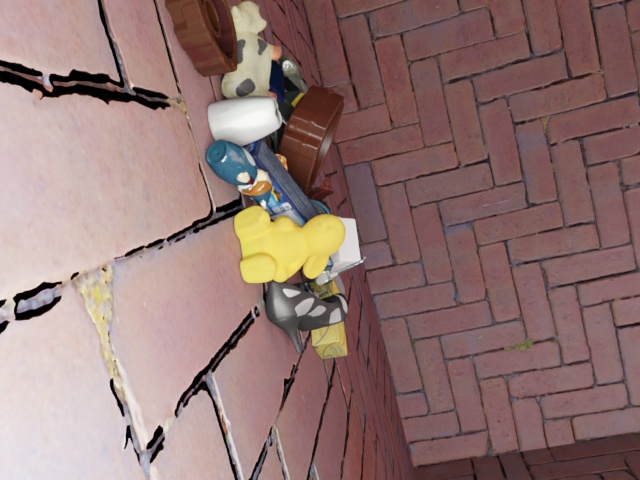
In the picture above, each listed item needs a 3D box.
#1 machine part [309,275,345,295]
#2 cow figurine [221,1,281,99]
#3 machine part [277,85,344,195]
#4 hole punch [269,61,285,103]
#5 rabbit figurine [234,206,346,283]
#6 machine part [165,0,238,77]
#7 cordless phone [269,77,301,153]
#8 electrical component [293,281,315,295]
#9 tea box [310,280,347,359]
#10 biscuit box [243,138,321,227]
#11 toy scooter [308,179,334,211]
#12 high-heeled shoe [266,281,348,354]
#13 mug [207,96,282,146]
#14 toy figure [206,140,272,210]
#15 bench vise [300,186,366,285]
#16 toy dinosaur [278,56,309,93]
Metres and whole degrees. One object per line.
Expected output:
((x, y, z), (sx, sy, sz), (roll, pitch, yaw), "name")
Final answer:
((0.013, 0.098, 1.394), (0.243, 0.079, 0.079), (67, 13, -54), "machine part")
((-0.140, -0.340, 0.977), (0.127, 0.086, 0.195), (11, 79, -36), "cow figurine")
((-0.025, -0.217, 1.178), (0.200, 0.087, 0.201), (109, 3, -48), "machine part")
((-0.129, -0.334, 1.088), (0.115, 0.092, 0.142), (60, 23, -52), "hole punch")
((-0.036, 0.013, 0.885), (0.162, 0.173, 0.122), (50, 24, -62), "rabbit figurine")
((-0.184, -0.346, 0.842), (0.179, 0.056, 0.179), (-13, 91, -80), "machine part")
((-0.103, -0.271, 1.231), (0.147, 0.089, 0.184), (-122, -151, -51), "cordless phone")
((-0.039, 0.126, 1.108), (0.119, 0.048, 0.075), (49, 30, -71), "electrical component")
((0.019, 0.191, 1.310), (0.098, 0.068, 0.170), (65, 17, -56), "tea box")
((-0.076, -0.084, 0.950), (0.202, 0.059, 0.063), (53, 31, -33), "biscuit box")
((-0.006, -0.079, 1.371), (0.075, 0.135, 0.184), (10, 54, -34), "toy scooter")
((-0.023, 0.106, 1.004), (0.249, 0.086, 0.145), (-41, 115, -62), "high-heeled shoe")
((-0.117, -0.197, 0.883), (0.109, 0.107, 0.080), (-69, 146, -72), "mug")
((-0.116, -0.099, 0.839), (0.154, 0.058, 0.064), (39, 37, -56), "toy figure")
((-0.012, 0.002, 1.151), (0.224, 0.129, 0.240), (56, -1, 17), "bench vise")
((-0.078, -0.397, 1.441), (0.404, 0.131, 0.192), (58, 0, -35), "toy dinosaur")
